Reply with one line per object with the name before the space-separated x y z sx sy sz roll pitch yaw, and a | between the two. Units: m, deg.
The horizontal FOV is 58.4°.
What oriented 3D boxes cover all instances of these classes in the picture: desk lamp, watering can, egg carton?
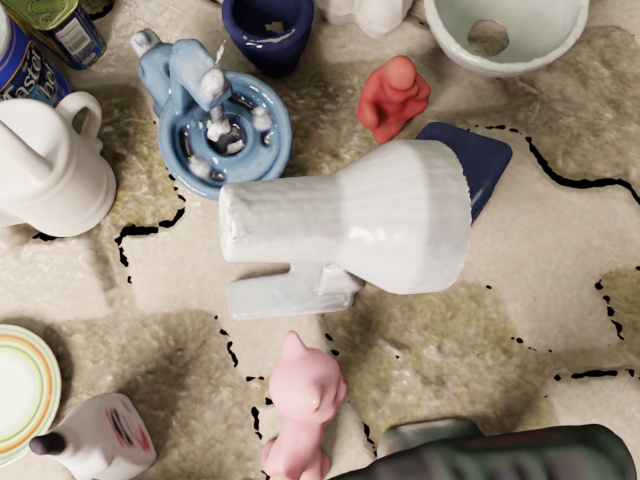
desk lamp | 0.004 0.002 0.478 0.203 0.213 0.118 -7 74 0
watering can | -0.271 -0.069 0.514 0.101 0.194 0.173 18 76 7
egg carton | 0.062 -0.299 0.634 0.107 0.069 0.150 21 76 7

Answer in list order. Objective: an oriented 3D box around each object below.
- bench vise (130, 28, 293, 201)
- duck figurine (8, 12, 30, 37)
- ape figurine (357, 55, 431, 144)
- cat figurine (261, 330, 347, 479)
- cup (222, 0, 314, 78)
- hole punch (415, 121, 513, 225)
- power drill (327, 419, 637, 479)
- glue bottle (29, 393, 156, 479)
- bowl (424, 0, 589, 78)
bench vise | -0.116 -0.118 0.511 0.207 0.220 0.121 31 78 10
duck figurine | -0.381 -0.238 0.619 0.104 0.086 0.077 21 76 7
ape figurine | 0.076 -0.152 0.581 0.078 0.092 0.076 -6 74 0
cat figurine | -0.015 0.147 0.488 0.067 0.118 0.128 10 75 5
cup | -0.042 -0.225 0.603 0.091 0.095 0.118 41 79 11
hole punch | 0.116 -0.057 0.555 0.101 0.091 0.109 33 78 10
power drill | 0.096 0.180 0.429 0.229 0.208 0.075 -9 74 -1
glue bottle | -0.184 0.161 0.460 0.037 0.173 0.078 -35 76 -7
bowl | 0.190 -0.237 0.611 0.167 0.075 0.167 0 75 1
